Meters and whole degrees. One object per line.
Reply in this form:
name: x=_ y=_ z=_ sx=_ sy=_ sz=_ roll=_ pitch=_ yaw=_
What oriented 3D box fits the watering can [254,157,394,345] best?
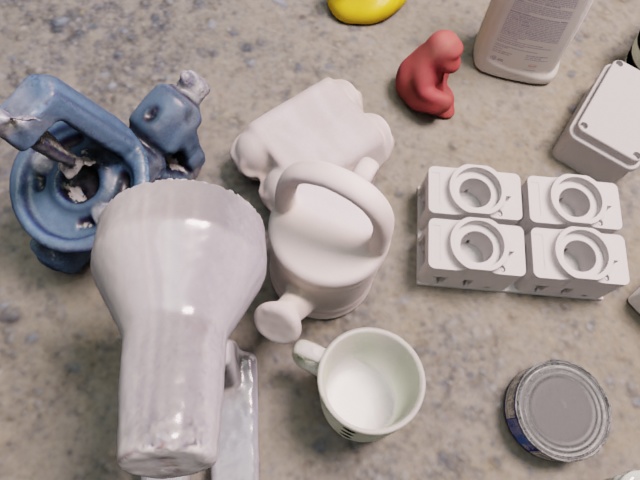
watering can: x=0.006 y=0.003 z=0.466 sx=0.101 sy=0.194 sz=0.173 roll=6 pitch=69 yaw=-1

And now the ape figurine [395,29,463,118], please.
ape figurine: x=0.121 y=-0.180 z=0.598 sx=0.076 sy=0.092 sz=0.078 roll=26 pitch=70 yaw=6

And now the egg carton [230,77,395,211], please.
egg carton: x=-0.005 y=-0.090 z=0.567 sx=0.150 sy=0.069 sz=0.107 roll=-36 pitch=76 yaw=-16

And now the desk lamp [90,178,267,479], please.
desk lamp: x=-0.094 y=0.088 z=0.416 sx=0.118 sy=0.213 sz=0.203 roll=-3 pitch=70 yaw=-5

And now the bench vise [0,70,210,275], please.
bench vise: x=-0.185 y=-0.087 z=0.472 sx=0.121 sy=0.220 sz=0.207 roll=22 pitch=69 yaw=4

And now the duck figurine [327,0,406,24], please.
duck figurine: x=0.060 y=-0.301 z=0.643 sx=0.105 sy=0.086 sz=0.077 roll=-24 pitch=73 yaw=-12
